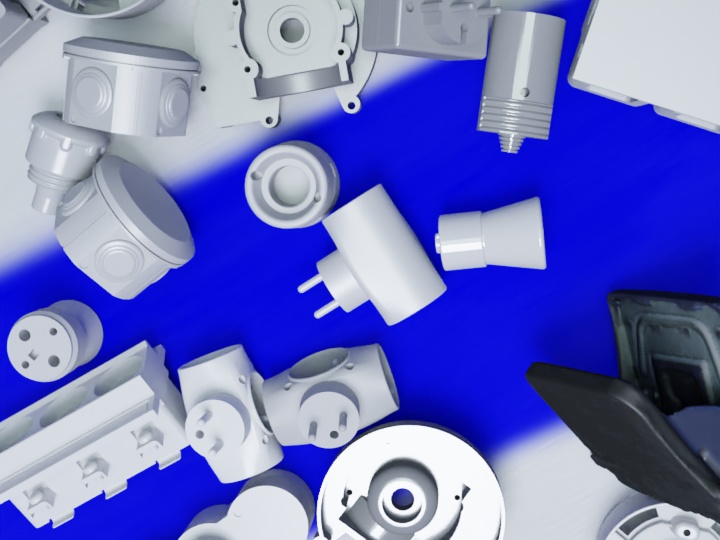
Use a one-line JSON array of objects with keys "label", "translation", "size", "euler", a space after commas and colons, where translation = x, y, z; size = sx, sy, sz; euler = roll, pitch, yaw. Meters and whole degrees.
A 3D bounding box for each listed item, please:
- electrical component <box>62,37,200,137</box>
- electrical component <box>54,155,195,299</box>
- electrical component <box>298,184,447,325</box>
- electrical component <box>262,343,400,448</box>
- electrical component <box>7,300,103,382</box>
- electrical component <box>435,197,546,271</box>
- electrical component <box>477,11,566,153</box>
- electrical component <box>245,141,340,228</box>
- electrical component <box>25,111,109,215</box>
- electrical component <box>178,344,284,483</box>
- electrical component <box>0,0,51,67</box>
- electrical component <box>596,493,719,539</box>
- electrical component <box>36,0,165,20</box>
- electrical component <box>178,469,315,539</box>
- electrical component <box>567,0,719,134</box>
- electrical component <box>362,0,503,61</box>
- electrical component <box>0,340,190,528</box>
[{"label": "electrical component", "translation": [-0.139, -0.110, 0.647], "size": [0.080, 0.080, 0.051], "euler": [9, 102, 4]}, {"label": "electrical component", "translation": [-0.143, -0.026, 0.657], "size": [0.051, 0.080, 0.080], "euler": [-38, 92, 13]}, {"label": "electrical component", "translation": [0.000, 0.000, 0.664], "size": [0.079, 0.044, 0.077], "euler": [-32, 92, 7]}, {"label": "electrical component", "translation": [-0.019, 0.083, 0.658], "size": [0.077, 0.079, 0.044], "euler": [-19, 106, 6]}, {"label": "electrical component", "translation": [-0.192, 0.044, 0.680], "size": [0.045, 0.055, 0.045], "euler": [1, 96, 5]}, {"label": "electrical component", "translation": [0.079, -0.019, 0.658], "size": [0.065, 0.044, 0.044], "euler": [-6, 96, 10]}, {"label": "electrical component", "translation": [0.096, -0.111, 0.644], "size": [0.043, 0.043, 0.081], "euler": [8, 97, 4]}, {"label": "electrical component", "translation": [-0.042, -0.052, 0.661], "size": [0.055, 0.047, 0.055], "euler": [1, 96, 5]}, {"label": "electrical component", "translation": [-0.189, -0.066, 0.674], "size": [0.048, 0.048, 0.062], "euler": [23, 105, 2]}, {"label": "electrical component", "translation": [-0.084, 0.093, 0.664], "size": [0.044, 0.079, 0.077], "euler": [-19, 94, 10]}, {"label": "electrical component", "translation": [-0.257, -0.187, 0.656], "size": [0.079, 0.063, 0.121], "euler": [-40, 92, 8]}, {"label": "electrical component", "translation": [0.194, 0.185, 0.659], "size": [0.099, 0.064, 0.099], "euler": [1, 96, 5]}, {"label": "electrical component", "translation": [-0.155, -0.198, 0.645], "size": [0.099, 0.064, 0.099], "euler": [1, 96, 5]}, {"label": "electrical component", "translation": [-0.093, 0.184, 0.678], "size": [0.138, 0.073, 0.052], "euler": [-36, 92, 8]}, {"label": "electrical component", "translation": [0.200, -0.182, 0.619], "size": [0.105, 0.060, 0.186], "euler": [18, 98, 3]}, {"label": "electrical component", "translation": [0.049, -0.147, 0.617], "size": [0.066, 0.077, 0.047], "euler": [-1, 98, -32]}, {"label": "electrical component", "translation": [-0.170, 0.106, 0.680], "size": [0.121, 0.078, 0.063], "euler": [-29, 115, 7]}]
